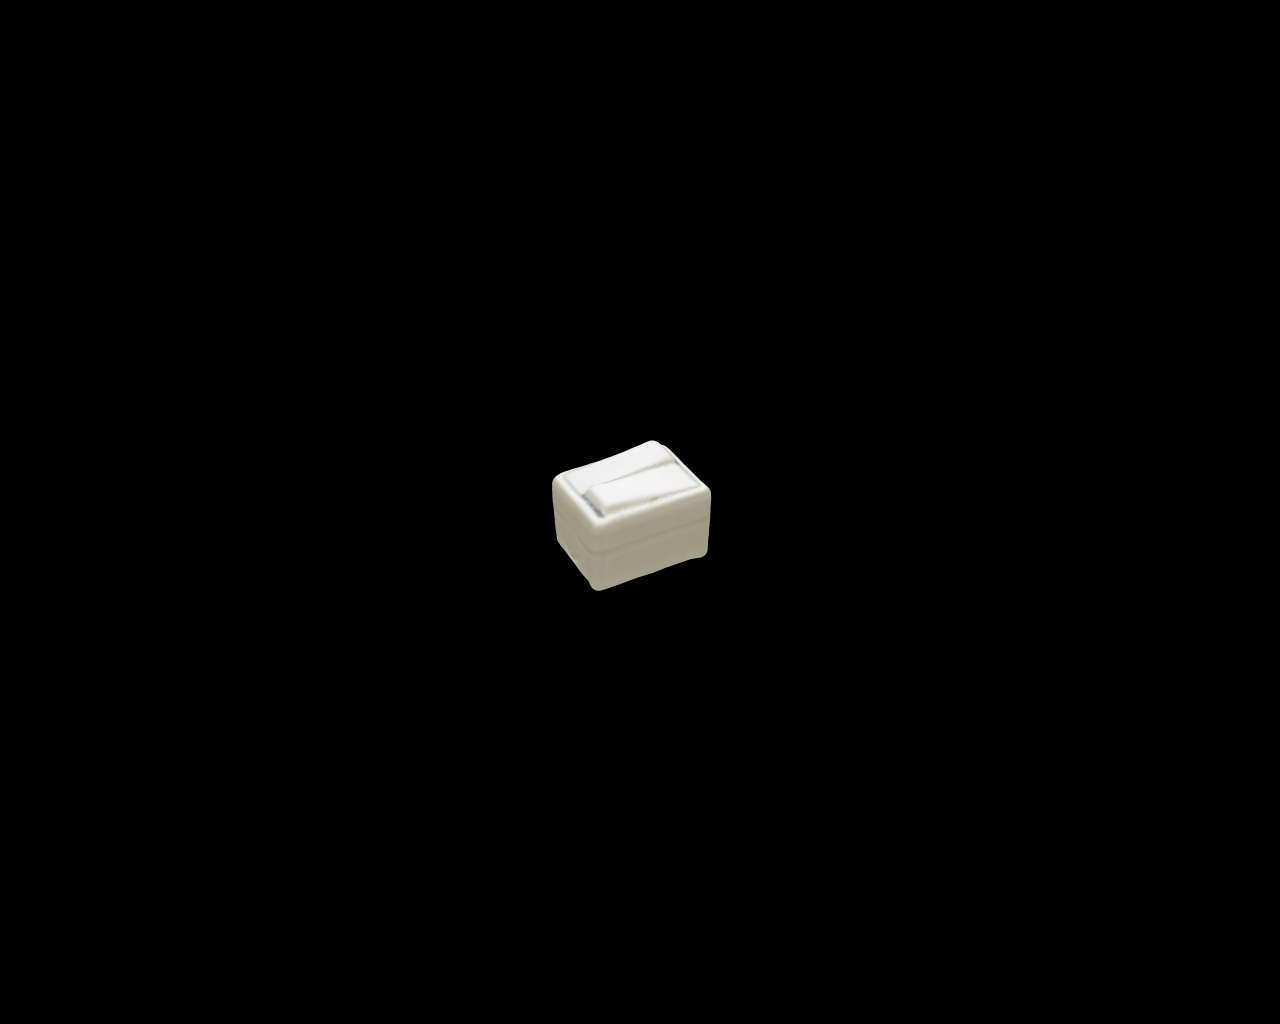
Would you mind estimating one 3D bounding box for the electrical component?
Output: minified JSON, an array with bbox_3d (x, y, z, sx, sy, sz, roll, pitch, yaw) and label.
[{"bbox_3d":[0.001,-0.003,0.650,0.096,0.061,0.062,-17,40,-22],"label":"electrical component"}]
